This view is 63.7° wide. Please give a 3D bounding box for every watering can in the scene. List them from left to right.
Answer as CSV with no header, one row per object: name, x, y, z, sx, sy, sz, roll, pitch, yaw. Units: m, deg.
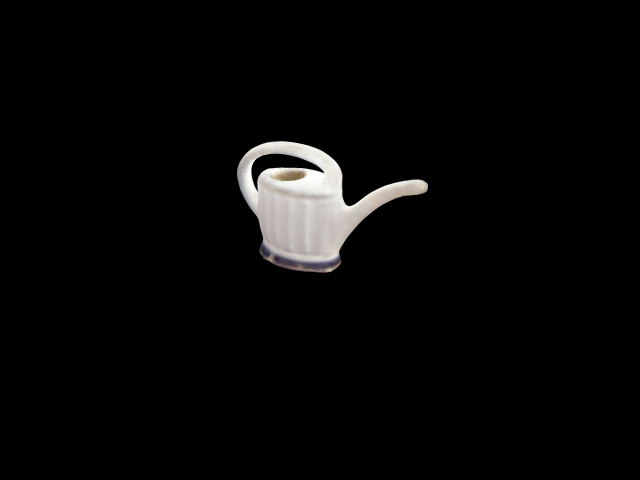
watering can,0.003,-0.043,0.850,0.349,0.220,0.106,17,32,28
